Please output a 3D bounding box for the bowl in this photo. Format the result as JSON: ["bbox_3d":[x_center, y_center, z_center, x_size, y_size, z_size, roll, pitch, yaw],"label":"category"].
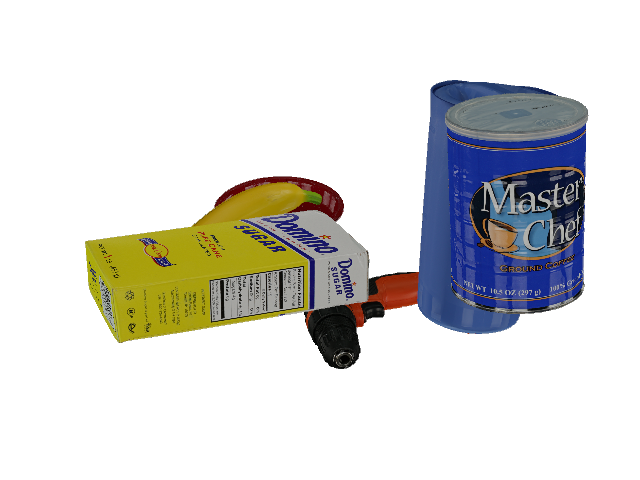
[{"bbox_3d":[-0.052,-0.021,1.336,0.162,0.055,0.162,0,31,0],"label":"bowl"}]

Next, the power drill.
[{"bbox_3d":[0.074,0.074,1.159,0.187,0.057,0.184,-4,28,-9],"label":"power drill"}]

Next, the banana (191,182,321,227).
[{"bbox_3d":[-0.090,0.000,0.999,0.198,0.069,0.037,-33,42,2],"label":"banana"}]

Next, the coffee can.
[{"bbox_3d":[0.147,-0.030,0.802,0.103,0.140,0.103,-4,22,2],"label":"coffee can"}]

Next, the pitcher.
[{"bbox_3d":[0.163,-0.030,1.061,0.148,0.243,0.145,-16,30,-42],"label":"pitcher"}]

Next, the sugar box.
[{"bbox_3d":[-0.064,0.020,0.732,0.176,0.048,0.093,-11,25,-20],"label":"sugar box"}]
